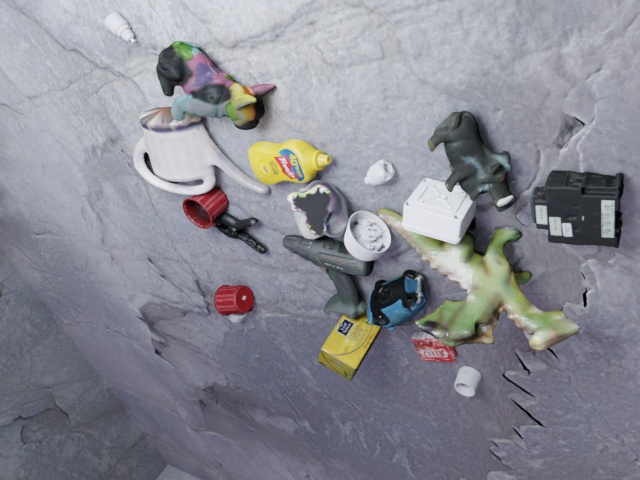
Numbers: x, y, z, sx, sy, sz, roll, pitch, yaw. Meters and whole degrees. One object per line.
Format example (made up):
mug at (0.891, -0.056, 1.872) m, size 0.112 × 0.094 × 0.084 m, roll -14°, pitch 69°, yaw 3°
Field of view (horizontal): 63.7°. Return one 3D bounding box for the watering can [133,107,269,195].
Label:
watering can at (-0.292, -0.203, 1.213) m, size 0.348 × 0.106 × 0.219 m, roll 5°, pitch 126°, yaw 14°

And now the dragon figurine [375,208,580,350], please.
dragon figurine at (0.250, 0.077, 0.933) m, size 0.412 × 0.248 × 0.119 m, roll 18°, pitch 139°, yaw 22°

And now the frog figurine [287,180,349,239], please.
frog figurine at (0.003, -0.057, 1.128) m, size 0.138 × 0.123 × 0.158 m, roll 31°, pitch 175°, yaw 15°
